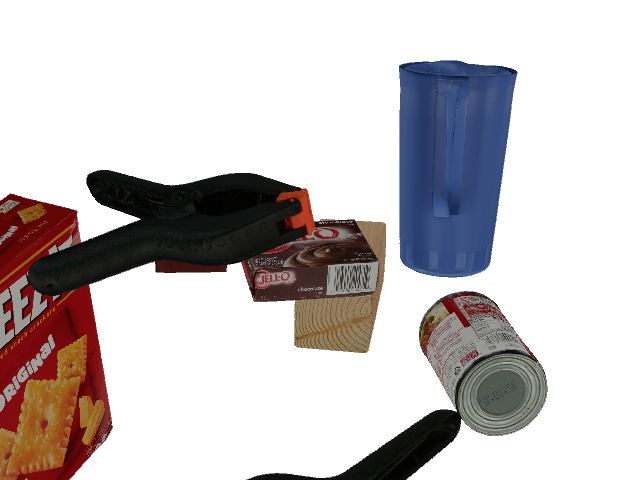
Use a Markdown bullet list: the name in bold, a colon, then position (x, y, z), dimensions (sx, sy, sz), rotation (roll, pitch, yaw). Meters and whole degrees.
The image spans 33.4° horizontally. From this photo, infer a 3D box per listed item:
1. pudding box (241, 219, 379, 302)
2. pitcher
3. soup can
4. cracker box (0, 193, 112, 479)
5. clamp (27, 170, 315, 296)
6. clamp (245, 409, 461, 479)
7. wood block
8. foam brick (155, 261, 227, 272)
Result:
- **pudding box**: position (-0.013, 0.016, 0.951), dimensions (0.113, 0.039, 0.090), rotation (-1, 26, -13)
- **pitcher**: position (0.149, -0.083, 1.230), dimensions (0.149, 0.243, 0.145), rotation (-9, 19, -33)
- **soup can**: position (0.117, 0.087, 0.777), dimensions (0.068, 0.068, 0.102), rotation (0, 21, -10)
- **cracker box**: position (-0.230, 0.100, 0.773), dimensions (0.072, 0.214, 0.164), rotation (12, 34, 21)
- **clamp**: position (-0.092, -0.006, 0.652), dimensions (0.172, 0.039, 0.120), rotation (-1, 41, 22)
- **clamp**: position (0.007, 0.167, 0.647), dimensions (0.210, 0.036, 0.164), rotation (-6, 29, 4)
- **wood block**: position (0.028, 0.051, 1.331), dimensions (0.091, 0.090, 0.206), rotation (4, 22, 7)
- **foam brick**: position (-0.138, 0.000, 1.145), dimensions (0.078, 0.051, 0.053), rotation (0, 25, -10)
